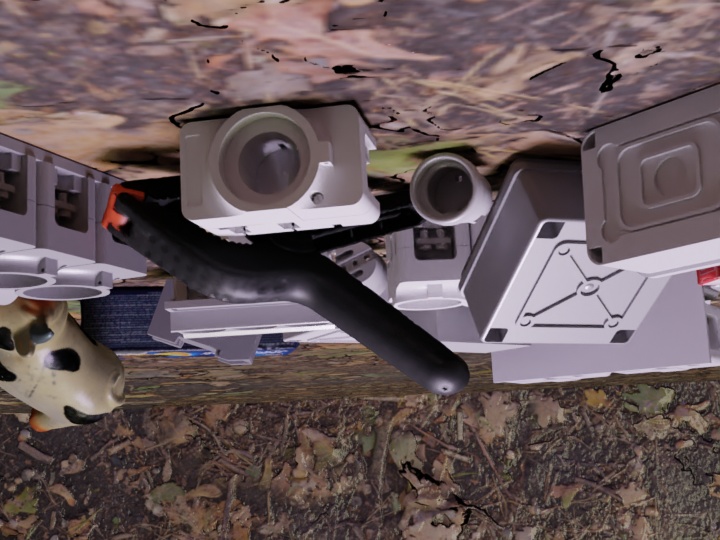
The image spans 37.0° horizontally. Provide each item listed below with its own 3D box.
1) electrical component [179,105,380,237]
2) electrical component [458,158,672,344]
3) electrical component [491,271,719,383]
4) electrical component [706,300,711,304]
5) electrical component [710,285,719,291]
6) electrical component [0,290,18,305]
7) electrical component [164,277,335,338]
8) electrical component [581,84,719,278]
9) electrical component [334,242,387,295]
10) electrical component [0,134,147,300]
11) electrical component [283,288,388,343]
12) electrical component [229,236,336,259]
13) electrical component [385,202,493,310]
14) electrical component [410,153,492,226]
[{"bbox_3d":[-0.040,-0.049,0.533,0.089,0.050,0.056,-5,171,10],"label":"electrical component"},{"bbox_3d":[0.130,-0.009,0.651,0.109,0.056,0.108,2,135,-19],"label":"electrical component"},{"bbox_3d":[0.207,0.037,0.918,0.186,0.105,0.060,-9,168,31],"label":"electrical component"},{"bbox_3d":[0.283,0.015,0.990,0.077,0.043,0.079,-4,169,3],"label":"electrical component"},{"bbox_3d":[0.329,-0.010,0.849,0.100,0.048,0.100,-9,168,31],"label":"electrical component"},{"bbox_3d":[-0.273,0.005,0.754,0.138,0.052,0.074,-12,167,38],"label":"electrical component"},{"bbox_3d":[-0.084,0.016,0.841,0.121,0.063,0.078,-4,170,4],"label":"electrical component"},{"bbox_3d":[0.175,-0.043,0.547,0.057,0.078,0.113,8,165,-36],"label":"electrical component"},{"bbox_3d":[0.000,0.000,0.844,0.040,0.040,0.046,-5,165,9],"label":"electrical component"},{"bbox_3d":[-0.196,-0.024,0.592,0.089,0.061,0.150,-7,169,22],"label":"electrical component"},{"bbox_3d":[-0.003,0.033,0.975,0.109,0.056,0.109,3,168,-28],"label":"electrical component"},{"bbox_3d":[-0.052,-0.018,0.723,0.064,0.042,0.081,-6,170,9],"label":"electrical component"},{"bbox_3d":[0.097,-0.008,0.761,0.150,0.061,0.089,-2,170,-4],"label":"electrical component"},{"bbox_3d":[0.054,-0.044,0.618,0.040,0.040,0.046,-7,175,20],"label":"electrical component"}]
